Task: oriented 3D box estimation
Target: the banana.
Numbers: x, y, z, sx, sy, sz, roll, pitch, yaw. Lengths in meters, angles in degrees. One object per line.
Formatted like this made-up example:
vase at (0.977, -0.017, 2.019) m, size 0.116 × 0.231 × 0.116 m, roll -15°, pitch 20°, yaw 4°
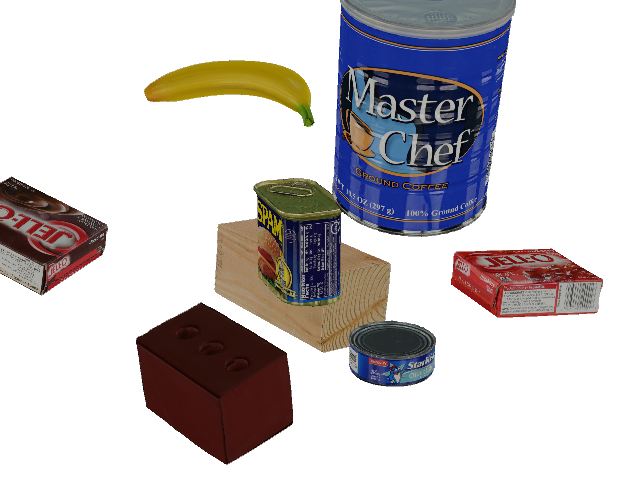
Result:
banana at (-0.090, -0.166, 1.144) m, size 0.198 × 0.037 × 0.069 m, roll 9°, pitch 44°, yaw 18°

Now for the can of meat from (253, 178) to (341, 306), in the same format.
can of meat at (-0.019, 0.001, 0.907) m, size 0.057 × 0.084 × 0.102 m, roll -7°, pitch 20°, yaw -19°

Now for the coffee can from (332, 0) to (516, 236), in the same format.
coffee can at (0.060, -0.088, 0.661) m, size 0.103 × 0.140 × 0.103 m, roll 1°, pitch 35°, yaw -1°

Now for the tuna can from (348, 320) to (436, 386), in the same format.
tuna can at (0.070, 0.111, 1.052) m, size 0.086 × 0.034 × 0.086 m, roll 0°, pitch 19°, yaw 0°

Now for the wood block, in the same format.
wood block at (-0.025, 0.044, 1.205) m, size 0.090 × 0.090 × 0.206 m, roll -9°, pitch 21°, yaw -38°

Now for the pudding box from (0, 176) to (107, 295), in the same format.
pudding box at (-0.260, -0.006, 0.943) m, size 0.113 × 0.039 × 0.089 m, roll 24°, pitch 31°, yaw 16°

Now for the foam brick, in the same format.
foam brick at (-0.061, 0.082, 0.617) m, size 0.078 × 0.051 × 0.052 m, roll 26°, pitch 40°, yaw 37°

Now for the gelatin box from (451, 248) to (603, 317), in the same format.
gelatin box at (0.153, 0.030, 0.800) m, size 0.089 × 0.030 × 0.073 m, roll -1°, pitch 18°, yaw -19°
